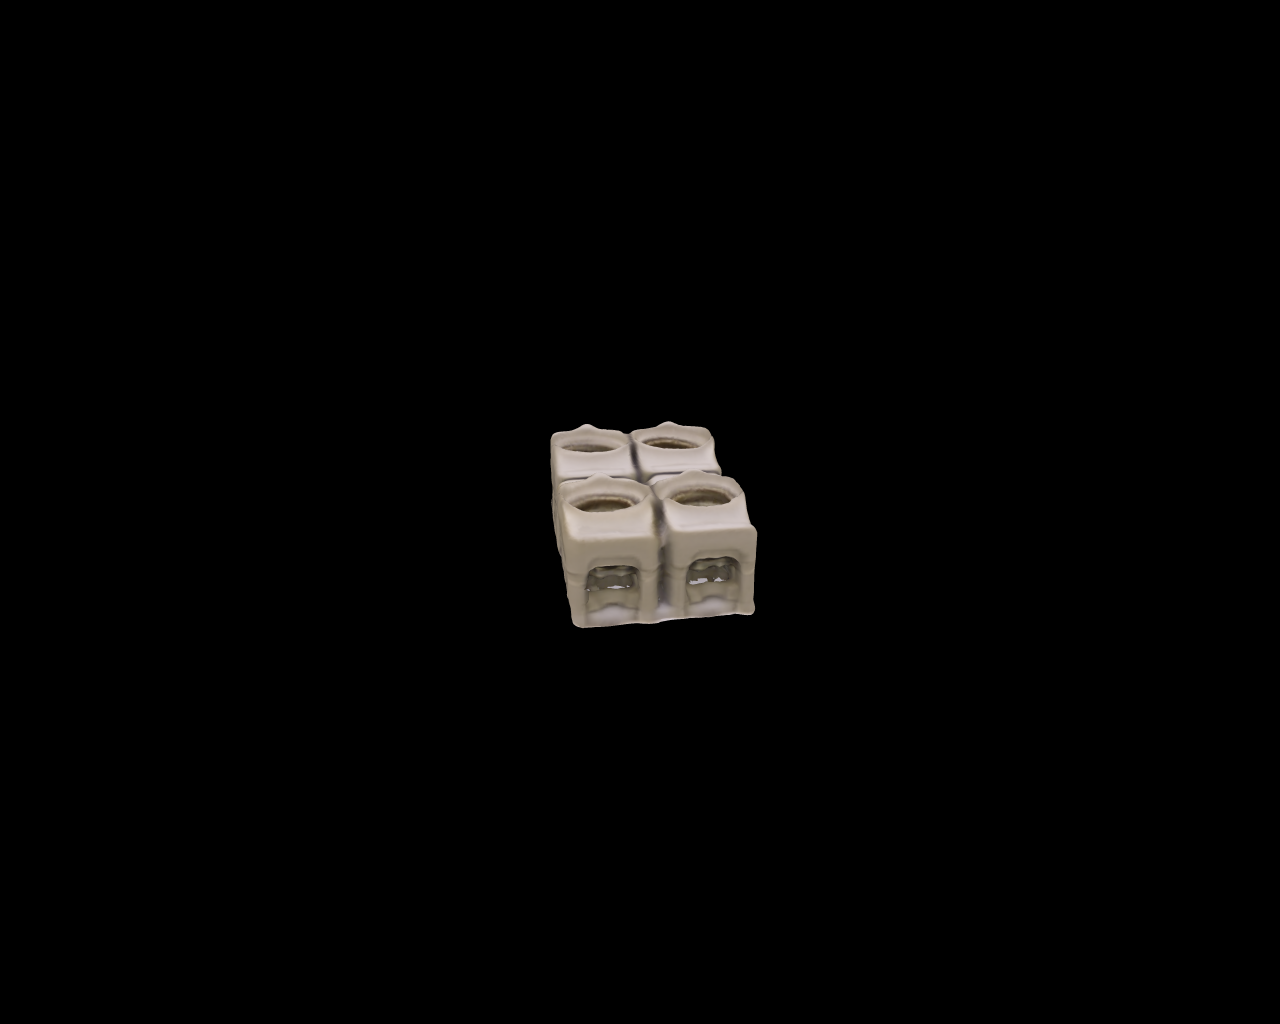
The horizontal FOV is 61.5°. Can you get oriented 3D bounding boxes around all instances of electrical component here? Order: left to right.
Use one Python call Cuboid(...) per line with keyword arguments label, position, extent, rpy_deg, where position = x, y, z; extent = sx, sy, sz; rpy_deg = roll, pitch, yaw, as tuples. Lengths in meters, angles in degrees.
Cuboid(label="electrical component", position=(0.001, -0.003, 0.650), extent=(0.105, 0.060, 0.186), rpy_deg=(-3, 22, -7))
